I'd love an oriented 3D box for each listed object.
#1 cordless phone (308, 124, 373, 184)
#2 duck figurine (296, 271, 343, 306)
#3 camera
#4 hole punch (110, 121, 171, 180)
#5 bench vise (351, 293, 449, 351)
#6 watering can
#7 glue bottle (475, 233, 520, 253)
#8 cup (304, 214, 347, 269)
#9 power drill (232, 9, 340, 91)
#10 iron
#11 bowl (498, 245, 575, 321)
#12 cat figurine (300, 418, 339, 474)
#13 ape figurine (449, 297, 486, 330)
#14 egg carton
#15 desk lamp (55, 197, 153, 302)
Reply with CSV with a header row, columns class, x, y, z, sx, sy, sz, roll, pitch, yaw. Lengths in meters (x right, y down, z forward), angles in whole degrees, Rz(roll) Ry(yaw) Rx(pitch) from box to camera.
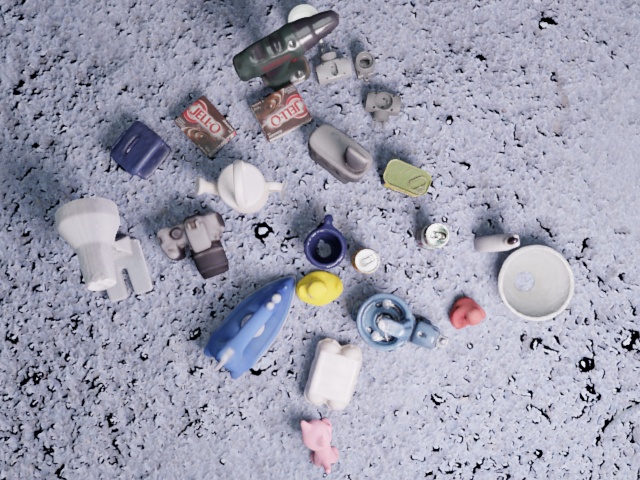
class,x,y,z,sx,sy,sz,roll,pitch,yaw
cordless phone,0.045,-0.193,1.213,0.147,0.185,0.094,34,88,0
duck figurine,-0.001,0.107,1.252,0.104,0.086,0.077,-7,88,-2
camera,-0.265,0.020,1.240,0.143,0.100,0.137,-21,89,-2
hole punch,-0.399,-0.197,1.248,0.101,0.091,0.109,38,88,0
bench vise,0.173,0.172,1.188,0.207,0.219,0.121,2,88,-1
watering can,-0.171,-0.111,1.200,0.173,0.194,0.101,-23,89,-2
glue bottle,0.389,0.004,1.223,0.078,0.173,0.037,-10,88,-1
cup,0.011,0.004,1.251,0.091,0.095,0.118,5,88,-1
power drill,-0.068,-0.391,1.205,0.229,0.208,0.076,-26,89,-2
iron,-0.138,0.176,1.218,0.118,0.141,0.258,39,88,0
bowl,0.468,0.094,1.271,0.167,0.074,0.167,0,88,-2
cat figurine,-0.001,0.435,1.225,0.067,0.117,0.128,-17,88,-2
ape figurine,0.328,0.165,1.256,0.078,0.092,0.076,4,88,-1
egg carton,0.030,0.295,1.255,0.107,0.069,0.150,15,88,-1
desk lamp,-0.440,0.024,1.179,0.118,0.213,0.203,-19,89,-2
